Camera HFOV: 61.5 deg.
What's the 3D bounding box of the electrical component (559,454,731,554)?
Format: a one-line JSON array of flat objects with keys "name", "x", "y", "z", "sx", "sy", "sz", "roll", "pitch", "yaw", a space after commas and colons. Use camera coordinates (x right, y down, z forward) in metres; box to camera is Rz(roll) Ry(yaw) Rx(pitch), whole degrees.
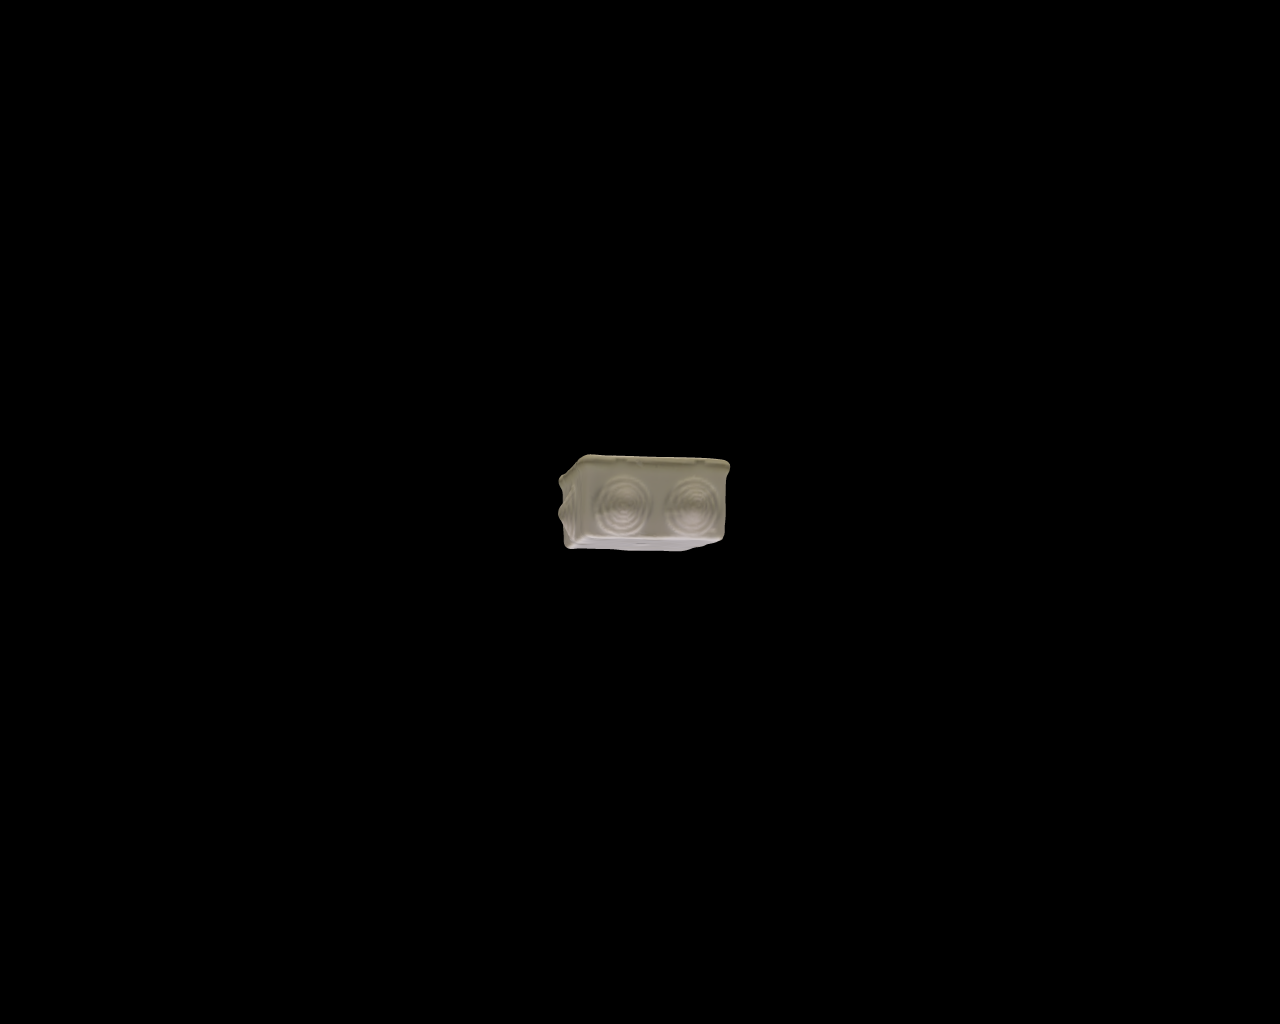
[{"name": "electrical component", "x": 0.001, "y": -0.003, "z": 0.650, "sx": 0.100, "sy": 0.048, "sz": 0.099, "roll": 2, "pitch": -7, "yaw": -14}]
